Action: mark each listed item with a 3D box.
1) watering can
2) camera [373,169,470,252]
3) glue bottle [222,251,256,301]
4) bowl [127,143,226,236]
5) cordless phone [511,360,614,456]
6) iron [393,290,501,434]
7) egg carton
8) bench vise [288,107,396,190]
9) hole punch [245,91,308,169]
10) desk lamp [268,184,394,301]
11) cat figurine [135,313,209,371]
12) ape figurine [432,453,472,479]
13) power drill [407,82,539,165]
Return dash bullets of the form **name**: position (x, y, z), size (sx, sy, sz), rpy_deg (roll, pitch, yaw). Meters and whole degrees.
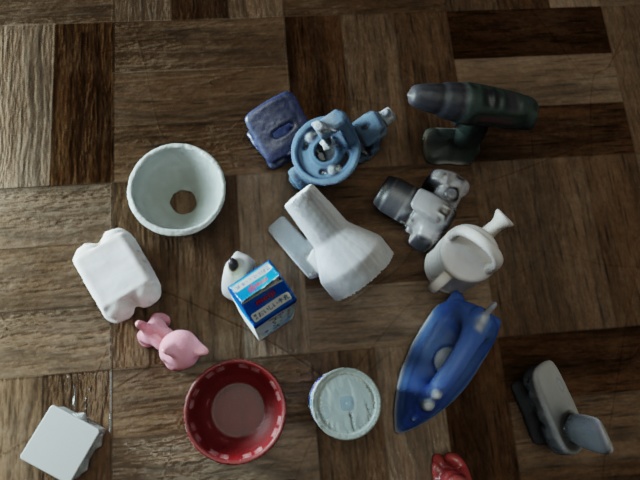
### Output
- **watering can**: position (0.247, 0.018, 0.949), size (0.101, 0.194, 0.173), rpy_deg (24, 75, 3)
- **camera**: position (0.176, -0.073, 1.017), size (0.136, 0.101, 0.143), rpy_deg (31, 76, 4)
- **glue bottle**: position (-0.134, 0.052, 0.925), size (0.037, 0.173, 0.078), rpy_deg (22, 75, 2)
- **bowl**: position (-0.245, -0.079, 1.003), size (0.167, 0.074, 0.167), rpy_deg (1, 75, -4)
- **cordless phone**: position (0.391, 0.264, 0.900), size (0.094, 0.185, 0.147), rpy_deg (-22, 78, -9)
- **iron**: position (0.205, 0.205, 0.925), size (0.118, 0.141, 0.258), rpy_deg (33, 76, 5)
- **egg carton**: position (-0.338, 0.058, 0.963), size (0.107, 0.069, 0.150), rpy_deg (-33, 80, -11)
- **bench vise**: position (0.034, -0.185, 0.974), size (0.121, 0.219, 0.207), rpy_deg (38, 76, 7)
- **hole punch**: position (-0.069, -0.199, 1.037), size (0.109, 0.091, 0.101), rpy_deg (-34, 80, -11)
- **desk lamp**: position (0.009, 0.003, 0.927), size (0.118, 0.213, 0.203), rpy_deg (-41, 81, -12)
- **cat figurine**: position (-0.240, 0.165, 0.917), size (0.127, 0.117, 0.067), rpy_deg (33, 76, 5)
- **ape figurine**: position (0.211, 0.382, 0.905), size (0.076, 0.092, 0.078), rpy_deg (42, 77, 7)
- **power drill**: position (0.247, -0.204, 1.000), size (0.229, 0.208, 0.075), rpy_deg (0, 75, -4)
